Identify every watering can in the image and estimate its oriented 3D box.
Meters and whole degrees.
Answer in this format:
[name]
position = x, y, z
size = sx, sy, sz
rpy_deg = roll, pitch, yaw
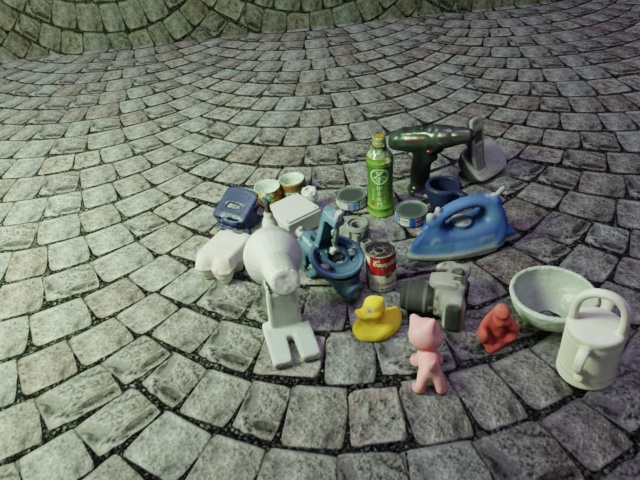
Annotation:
[watering can]
position = 0.479, 0.157, 1.000
size = 0.100, 0.194, 0.173
rpy_deg = 5, 37, 15

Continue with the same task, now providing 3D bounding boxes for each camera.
[camera]
position = 0.238, 0.102, 1.187
size = 0.136, 0.101, 0.143
rpy_deg = 5, 37, 15

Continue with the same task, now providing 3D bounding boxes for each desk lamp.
[desk lamp]
position = -0.073, 0.103, 1.133
size = 0.118, 0.214, 0.202
rpy_deg = -14, 37, -11

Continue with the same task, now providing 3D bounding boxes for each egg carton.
[egg carton]
position = -0.224, 0.036, 1.368
size = 0.107, 0.069, 0.150
rpy_deg = 12, 40, 23

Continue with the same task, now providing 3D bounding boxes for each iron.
[iron]
position = 0.323, -0.041, 1.337
size = 0.258, 0.142, 0.118
rpy_deg = -15, 37, -12

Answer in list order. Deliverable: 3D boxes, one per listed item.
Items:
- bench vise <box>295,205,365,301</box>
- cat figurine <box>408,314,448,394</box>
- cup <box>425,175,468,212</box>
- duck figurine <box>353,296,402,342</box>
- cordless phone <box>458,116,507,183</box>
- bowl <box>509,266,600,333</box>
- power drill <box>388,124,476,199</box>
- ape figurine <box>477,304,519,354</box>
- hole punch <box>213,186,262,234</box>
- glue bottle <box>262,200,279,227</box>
[bench vise]
position = 0.004, 0.011, 1.244
size = 0.206, 0.220, 0.122
rpy_deg = 19, 43, 30
[cat figurine]
position = 0.197, 0.198, 1.047
size = 0.067, 0.118, 0.127
rpy_deg = -4, 36, 3
[cup]
position = 0.324, -0.100, 1.458
size = 0.092, 0.095, 0.117
rpy_deg = -32, 43, -31
[duck figurine]
position = 0.115, 0.149, 1.153
size = 0.105, 0.086, 0.077
rpy_deg = -16, 37, -13
[cordless phone]
position = 0.453, -0.264, 1.587
size = 0.148, 0.185, 0.093
rpy_deg = -33, 44, -32
[bowl]
position = 0.460, 0.129, 1.141
size = 0.167, 0.075, 0.167
rpy_deg = -4, 36, 3
[power drill]
position = 0.294, -0.215, 1.522
size = 0.228, 0.209, 0.076
rpy_deg = 13, 40, 24
[ape figurine]
position = 0.343, 0.162, 1.099
size = 0.077, 0.092, 0.076
rpy_deg = 4, 37, 13
[hole punch]
position = -0.218, -0.078, 1.506
size = 0.108, 0.091, 0.101
rpy_deg = 14, 41, 25
[glue bottle]
position = -0.113, -0.017, 1.338
size = 0.037, 0.173, 0.078
rpy_deg = -5, 36, 1
